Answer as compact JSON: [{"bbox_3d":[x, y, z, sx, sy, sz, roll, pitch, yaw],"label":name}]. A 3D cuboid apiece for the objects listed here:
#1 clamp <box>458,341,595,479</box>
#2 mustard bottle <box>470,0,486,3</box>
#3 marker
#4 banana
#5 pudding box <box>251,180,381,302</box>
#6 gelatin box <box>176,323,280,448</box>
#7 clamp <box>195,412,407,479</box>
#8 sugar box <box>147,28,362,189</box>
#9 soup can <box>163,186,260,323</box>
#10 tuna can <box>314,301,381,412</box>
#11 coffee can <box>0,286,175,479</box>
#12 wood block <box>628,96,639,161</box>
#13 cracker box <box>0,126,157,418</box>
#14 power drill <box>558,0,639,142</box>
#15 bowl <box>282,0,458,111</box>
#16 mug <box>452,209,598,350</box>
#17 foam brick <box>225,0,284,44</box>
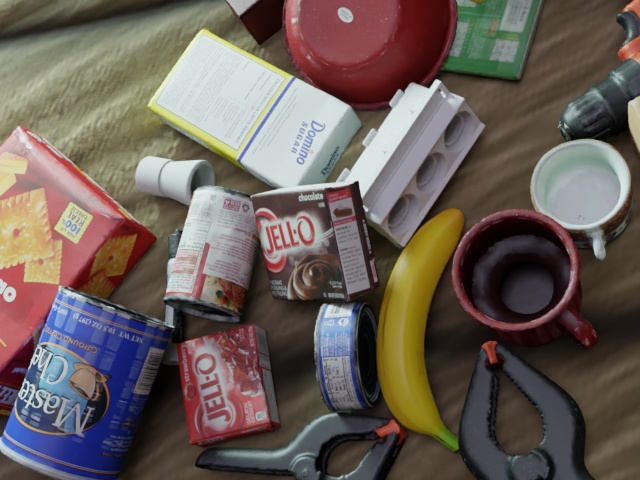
[{"bbox_3d":[0.168,0.172,0.782,0.165,0.036,0.210,-14,68,14],"label":"clamp"},{"bbox_3d":[0.142,-0.290,0.925,0.096,0.058,0.191,7,68,-1],"label":"mustard bottle"},{"bbox_3d":[-0.127,0.049,0.938,0.020,0.020,0.121,-6,70,18],"label":"marker"},{"bbox_3d":[0.078,0.066,0.845,0.069,0.037,0.198,10,74,-24],"label":"banana"},{"bbox_3d":[-0.006,0.001,0.854,0.114,0.039,0.090,-3,102,54],"label":"pudding box"},{"bbox_3d":[-0.077,0.122,0.890,0.073,0.030,0.089,-16,67,14],"label":"gelatin box"},{"bbox_3d":[-0.016,0.181,0.844,0.171,0.039,0.120,-36,70,-1],"label":"clamp"},{"bbox_3d":[-0.060,-0.111,0.956,0.176,0.048,0.093,32,85,22],"label":"sugar box"},{"bbox_3d":[-0.088,0.013,0.910,0.069,0.068,0.102,8,74,22],"label":"soup can"},{"bbox_3d":[0.023,0.091,0.834,0.034,0.086,0.086,-5,70,16],"label":"tuna can"},{"bbox_3d":[-0.192,0.121,0.883,0.103,0.102,0.140,18,86,24],"label":"coffee can"},{"bbox_3d":[0.305,-0.015,0.767,0.091,0.090,0.206,-22,66,10],"label":"wood block"},{"bbox_3d":[-0.279,0.026,0.972,0.164,0.072,0.213,39,89,26],"label":"cracker box"},{"bbox_3d":[0.238,-0.186,0.851,0.184,0.057,0.188,-30,78,0],"label":"power drill"},{"bbox_3d":[0.032,-0.191,0.910,0.162,0.055,0.162,3,98,21],"label":"bowl"},{"bbox_3d":[0.162,0.040,0.804,0.117,0.081,0.093,40,88,27],"label":"mug"},{"bbox_3d":[-0.049,-0.233,0.989,0.078,0.051,0.053,-38,63,4],"label":"foam brick"}]
